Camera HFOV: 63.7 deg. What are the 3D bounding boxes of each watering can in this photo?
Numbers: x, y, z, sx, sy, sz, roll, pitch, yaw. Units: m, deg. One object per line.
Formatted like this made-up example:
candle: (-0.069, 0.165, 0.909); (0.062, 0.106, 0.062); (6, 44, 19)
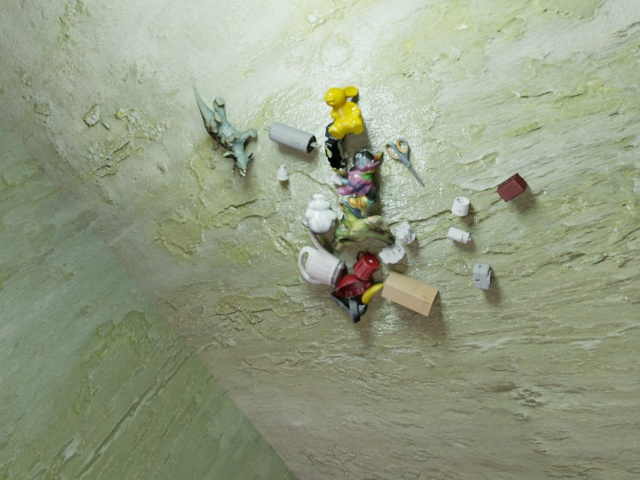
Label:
watering can: (0.010, 0.087, 2.267); (0.225, 0.106, 0.339); (24, 135, 14)

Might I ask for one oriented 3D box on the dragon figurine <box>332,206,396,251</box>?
dragon figurine: (0.180, -0.013, 2.065); (0.243, 0.124, 0.403); (18, 159, 7)

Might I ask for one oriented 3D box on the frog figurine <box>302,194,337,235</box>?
frog figurine: (0.006, -0.106, 2.110); (0.137, 0.126, 0.156); (8, 128, -15)
